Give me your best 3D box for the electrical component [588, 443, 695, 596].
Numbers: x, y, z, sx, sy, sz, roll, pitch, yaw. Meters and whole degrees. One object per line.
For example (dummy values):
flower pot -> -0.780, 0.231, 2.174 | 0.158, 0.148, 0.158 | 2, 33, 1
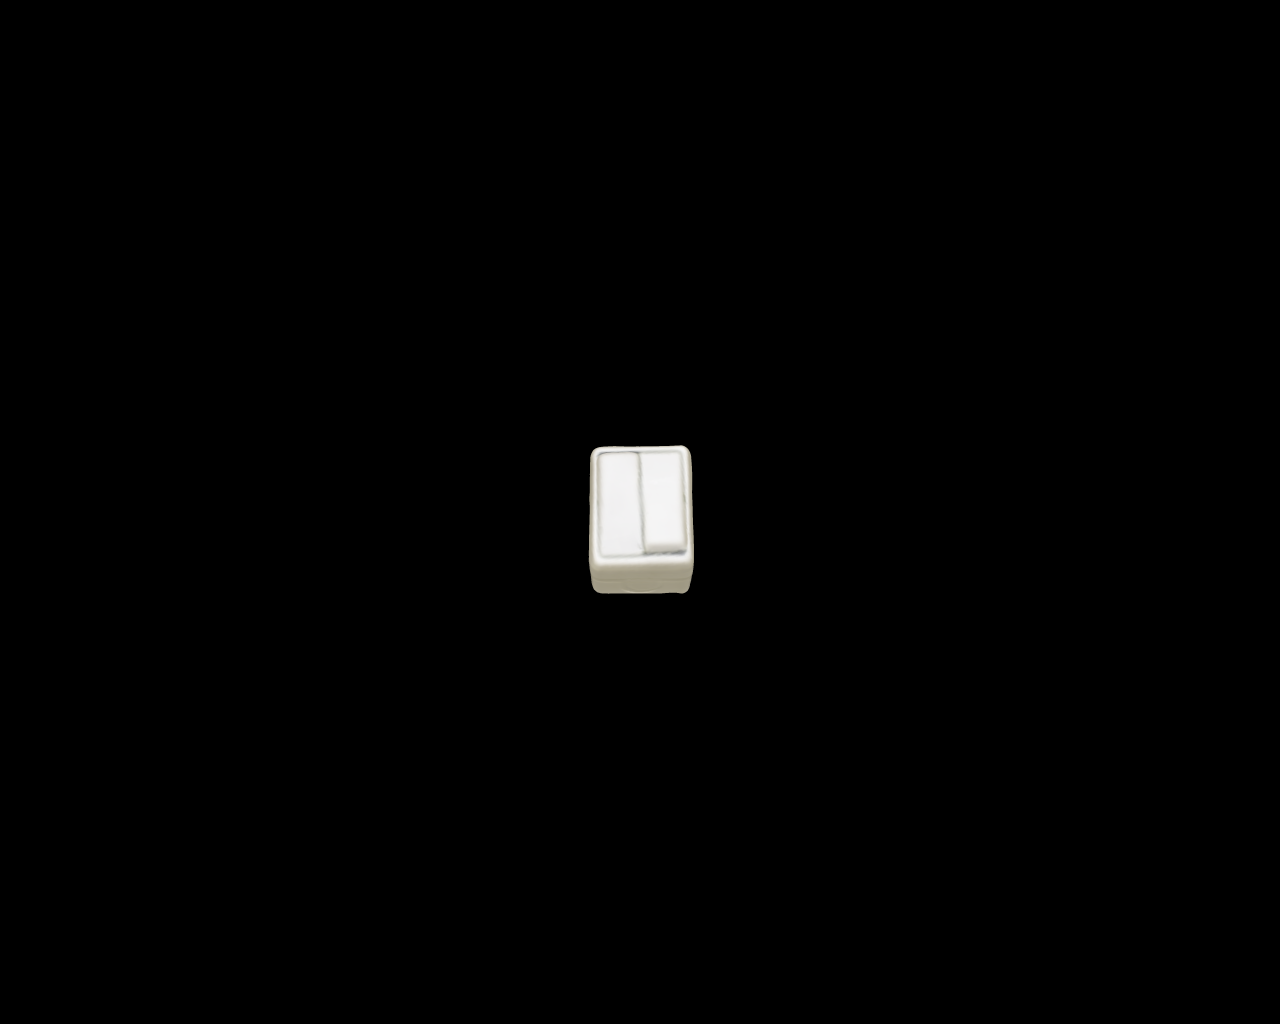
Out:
electrical component -> 0.001, -0.003, 0.650 | 0.062, 0.096, 0.061 | 0, -24, 0
